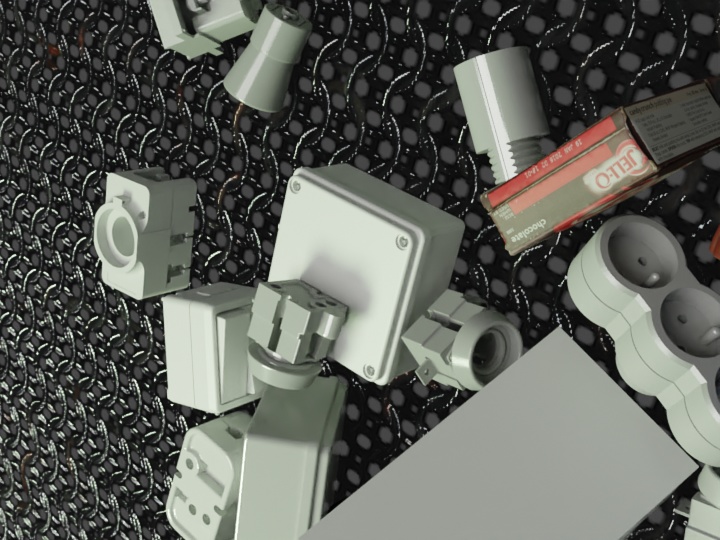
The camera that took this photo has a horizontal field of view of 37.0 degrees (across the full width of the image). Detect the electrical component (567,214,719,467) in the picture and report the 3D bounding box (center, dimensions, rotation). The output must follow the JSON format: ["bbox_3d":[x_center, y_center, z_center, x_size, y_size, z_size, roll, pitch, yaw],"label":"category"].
[{"bbox_3d":[0.161,0.044,0.574,0.138,0.052,0.073,56,153,17],"label":"electrical component"}]

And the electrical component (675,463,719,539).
[{"bbox_3d":[0.200,0.128,0.564,0.066,0.048,0.055,18,119,36],"label":"electrical component"}]

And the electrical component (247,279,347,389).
[{"bbox_3d":[-0.043,0.041,0.671,0.066,0.048,0.055,28,109,32],"label":"electrical component"}]

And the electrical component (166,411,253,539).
[{"bbox_3d":[-0.101,0.158,0.815,0.054,0.059,0.095,35,120,29],"label":"electrical component"}]

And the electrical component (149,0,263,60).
[{"bbox_3d":[-0.115,-0.215,0.731,0.063,0.079,0.121,-18,88,12],"label":"electrical component"}]

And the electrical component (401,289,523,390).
[{"bbox_3d":[0.064,0.044,0.642,0.055,0.066,0.048,18,148,54],"label":"electrical component"}]

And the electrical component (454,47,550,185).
[{"bbox_3d":[0.085,-0.081,0.613,0.043,0.043,0.081,-15,91,41],"label":"electrical component"}]

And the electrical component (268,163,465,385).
[{"bbox_3d":[0.000,0.000,0.695,0.109,0.056,0.108,29,118,32],"label":"electrical component"}]

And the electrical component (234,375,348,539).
[{"bbox_3d":[-0.047,0.138,0.727,0.056,0.108,0.108,9,109,3],"label":"electrical component"}]

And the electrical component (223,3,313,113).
[{"bbox_3d":[-0.059,-0.145,0.721,0.044,0.044,0.065,42,119,25],"label":"electrical component"}]

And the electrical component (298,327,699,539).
[{"bbox_3d":[0.074,0.134,0.587,0.105,0.186,0.060,47,164,22],"label":"electrical component"}]

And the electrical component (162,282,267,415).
[{"bbox_3d":[-0.101,0.063,0.790,0.061,0.062,0.096,9,106,38],"label":"electrical component"}]

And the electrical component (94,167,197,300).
[{"bbox_3d":[-0.166,-0.029,0.828,0.050,0.056,0.089,22,114,35],"label":"electrical component"}]
